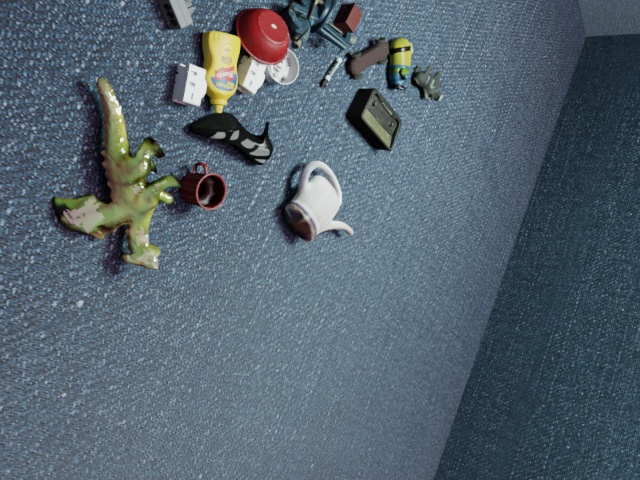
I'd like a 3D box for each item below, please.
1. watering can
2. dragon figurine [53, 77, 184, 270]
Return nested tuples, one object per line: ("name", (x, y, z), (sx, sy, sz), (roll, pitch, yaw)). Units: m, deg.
("watering can", (0.005, -0.082, 1.632), (0.228, 0.104, 0.340), (-50, 133, -28))
("dragon figurine", (-0.445, -0.111, 1.105), (0.246, 0.122, 0.403), (-41, 120, -25))
